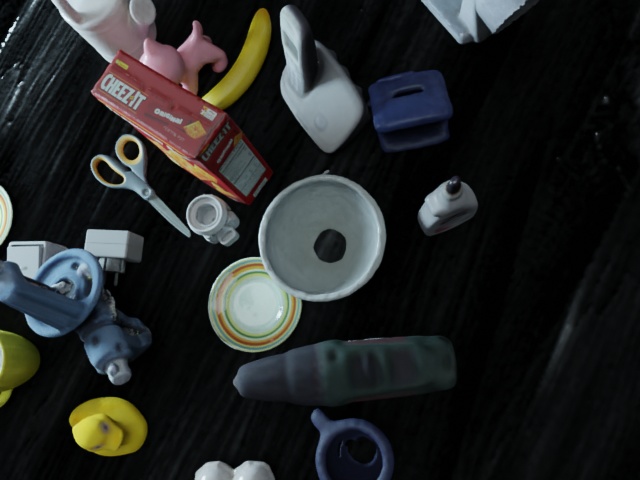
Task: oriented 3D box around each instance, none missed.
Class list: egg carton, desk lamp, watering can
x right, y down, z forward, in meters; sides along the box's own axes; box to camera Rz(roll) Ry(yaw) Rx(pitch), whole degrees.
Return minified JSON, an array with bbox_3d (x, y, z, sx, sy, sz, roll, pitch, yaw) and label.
[{"bbox_3d":[-0.106,0.355,0.717,0.107,0.069,0.150,-4,79,9],"label":"egg carton"},{"bbox_3d":[0.208,-0.339,0.724,0.118,0.214,0.203,-38,76,1],"label":"desk lamp"},{"bbox_3d":[-0.314,-0.342,0.821,0.172,0.194,0.101,-3,79,9],"label":"watering can"}]

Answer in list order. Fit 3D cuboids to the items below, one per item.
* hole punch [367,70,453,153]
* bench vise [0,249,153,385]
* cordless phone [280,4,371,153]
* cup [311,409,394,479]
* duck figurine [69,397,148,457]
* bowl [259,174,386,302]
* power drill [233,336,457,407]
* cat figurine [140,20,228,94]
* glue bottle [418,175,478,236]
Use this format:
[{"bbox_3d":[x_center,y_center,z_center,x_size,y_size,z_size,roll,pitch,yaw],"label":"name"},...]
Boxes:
[{"bbox_3d":[0.118,-0.182,0.772,0.108,0.091,0.101,-11,78,7],"label":"hole punch"},{"bbox_3d":[-0.308,0.084,0.725,0.207,0.220,0.121,32,86,14],"label":"bench vise"},{"bbox_3d":[-0.003,-0.209,0.748,0.094,0.185,0.147,-37,76,1],"label":"cordless phone"},{"bbox_3d":[0.037,0.252,0.700,0.092,0.095,0.117,-45,76,-1],"label":"cup"},{"bbox_3d":[-0.293,0.251,0.759,0.104,0.086,0.077,17,82,12],"label":"duck figurine"},{"bbox_3d":[0.007,0.003,0.763,0.167,0.075,0.167,-2,79,9],"label":"bowl"},{"bbox_3d":[0.038,0.151,0.660,0.229,0.208,0.075,-8,78,8],"label":"power drill"},{"bbox_3d":[-0.207,-0.261,0.827,0.067,0.118,0.128,42,88,14],"label":"cat figurine"},{"bbox_3d":[0.158,-0.047,0.697,0.078,0.173,0.037,-28,76,3],"label":"glue bottle"}]
